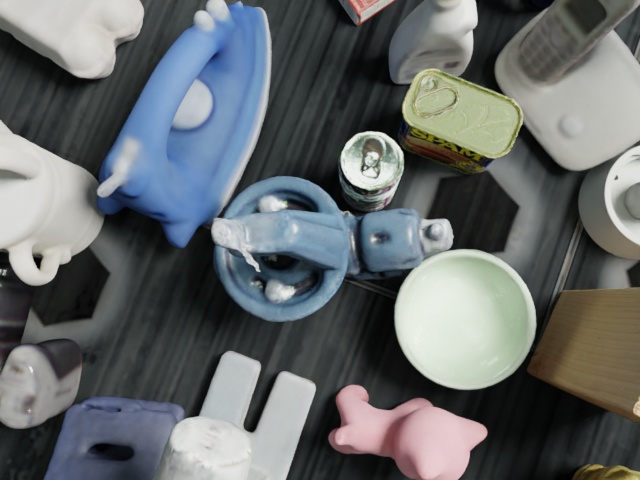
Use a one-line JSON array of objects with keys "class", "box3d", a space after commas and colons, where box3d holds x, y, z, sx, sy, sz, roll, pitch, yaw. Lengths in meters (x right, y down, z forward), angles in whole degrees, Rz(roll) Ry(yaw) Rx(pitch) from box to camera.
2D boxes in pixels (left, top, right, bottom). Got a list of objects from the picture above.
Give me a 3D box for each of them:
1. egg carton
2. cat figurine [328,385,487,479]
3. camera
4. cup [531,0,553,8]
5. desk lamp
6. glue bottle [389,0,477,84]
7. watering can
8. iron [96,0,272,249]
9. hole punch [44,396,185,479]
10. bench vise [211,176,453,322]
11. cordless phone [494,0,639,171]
[{"class": "egg carton", "box3d": [-0.255, -0.232, 0.571, 0.150, 0.069, 0.107, 31, 86, 5]}, {"class": "cat figurine", "box3d": [0.071, 0.172, 0.491, 0.127, 0.118, 0.067, 7, 84, 3]}, {"class": "camera", "box3d": [-0.299, 0.088, 0.522, 0.143, 0.101, 0.137, 12, 84, 3]}, {"class": "cup", "box3d": [0.218, -0.267, 0.545, 0.117, 0.095, 0.092, 12, 84, 3]}, {"class": "desk lamp", "box3d": [-0.089, 0.204, 0.445, 0.118, 0.213, 0.203, 18, 85, 4]}, {"class": "glue bottle", "box3d": [0.103, -0.187, 0.501, 0.078, 0.173, 0.037, -5, 83, 2]}, {"class": "watering can", "box3d": [-0.275, -0.046, 0.488, 0.101, 0.194, 0.173, -44, 84, -3]}, {"class": "iron", "box3d": [-0.119, -0.129, 0.519, 0.118, 0.141, 0.258, 24, 85, 5]}, {"class": "hole punch", "box3d": [-0.184, 0.194, 0.511, 0.108, 0.091, 0.101, 4, 84, 3]}, {"class": "bench vise", "box3d": [0.000, -0.009, 0.462, 0.207, 0.220, 0.121, -23, 83, 0]}, {"class": "cordless phone", "box3d": [0.235, -0.149, 0.487, 0.094, 0.185, 0.147, -36, 84, -2]}]
